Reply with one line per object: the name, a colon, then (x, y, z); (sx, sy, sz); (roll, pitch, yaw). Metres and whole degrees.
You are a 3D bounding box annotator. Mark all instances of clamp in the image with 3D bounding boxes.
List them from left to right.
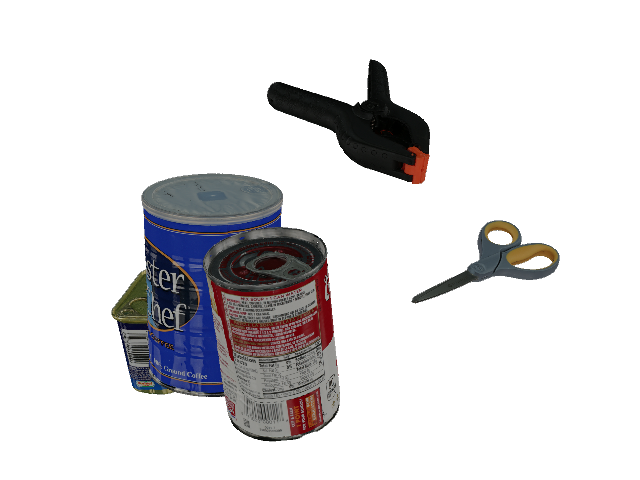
clamp: (0.031, -0.103, 0.926); (0.120, 0.039, 0.172); (-16, 40, -15)

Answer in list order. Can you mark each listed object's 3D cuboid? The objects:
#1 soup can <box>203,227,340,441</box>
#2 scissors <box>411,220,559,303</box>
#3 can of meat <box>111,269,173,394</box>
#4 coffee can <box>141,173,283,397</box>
soup can: (-0.025, 0.053, 0.599); (0.068, 0.102, 0.068); (-5, 27, 2)
scissors: (0.156, 0.019, 1.097); (0.201, 0.016, 0.096); (-7, 42, -28)
can of meat: (-0.149, 0.084, 1.004); (0.057, 0.084, 0.102); (0, 26, 13)
coffee can: (-0.080, 0.031, 0.799); (0.103, 0.140, 0.103); (1, 20, -1)
